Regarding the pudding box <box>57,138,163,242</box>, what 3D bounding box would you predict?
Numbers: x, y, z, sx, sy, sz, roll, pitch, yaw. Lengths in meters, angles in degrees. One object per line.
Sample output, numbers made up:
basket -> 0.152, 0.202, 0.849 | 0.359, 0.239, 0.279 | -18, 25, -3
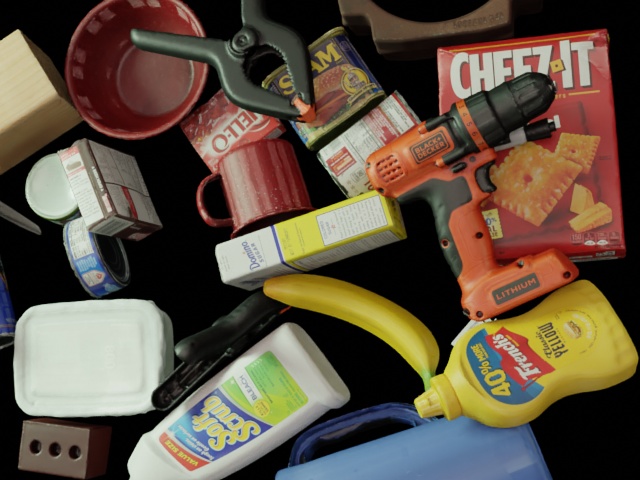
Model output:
pudding box -> -0.213, -0.050, 1.094 | 0.039, 0.113, 0.090 | -27, 78, 11

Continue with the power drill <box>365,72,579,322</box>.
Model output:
power drill -> 0.155, -0.036, 0.951 | 0.185, 0.057, 0.187 | -28, 85, 18

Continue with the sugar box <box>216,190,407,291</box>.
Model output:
sugar box -> -0.007, 0.001, 1.050 | 0.176, 0.093, 0.048 | -16, 79, 11

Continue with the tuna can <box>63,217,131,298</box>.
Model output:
tuna can -> -0.229, 0.015, 1.105 | 0.034, 0.086, 0.086 | -21, 79, 8

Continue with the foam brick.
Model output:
foam brick -> -0.264, 0.216, 1.107 | 0.078, 0.051, 0.053 | 4, 85, 14

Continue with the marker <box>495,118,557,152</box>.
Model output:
marker -> 0.158, -0.089, 0.986 | 0.121, 0.020, 0.020 | -14, 81, 14

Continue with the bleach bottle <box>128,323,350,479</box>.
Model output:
bleach bottle -> -0.097, 0.195, 1.066 | 0.251, 0.068, 0.102 | -40, 76, 9

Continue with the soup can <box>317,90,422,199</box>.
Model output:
soup can -> 0.056, -0.091, 1.058 | 0.102, 0.068, 0.068 | -37, 77, 7

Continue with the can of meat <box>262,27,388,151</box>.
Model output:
can of meat -> 0.007, -0.151, 1.083 | 0.102, 0.057, 0.084 | -35, 80, 8

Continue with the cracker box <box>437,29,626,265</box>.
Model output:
cracker box -> 0.201, -0.084, 1.021 | 0.164, 0.072, 0.214 | -4, 82, 13

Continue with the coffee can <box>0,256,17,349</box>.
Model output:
coffee can -> -0.383, 0.050, 1.128 | 0.103, 0.102, 0.140 | -18, 80, 11

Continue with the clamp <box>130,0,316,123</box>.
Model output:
clamp -> -0.069, -0.201, 1.059 | 0.210, 0.036, 0.164 | 42, 90, 19

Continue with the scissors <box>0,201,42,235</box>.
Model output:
scissors -> -0.386, -0.074, 1.188 | 0.202, 0.016, 0.096 | 13, 87, 14

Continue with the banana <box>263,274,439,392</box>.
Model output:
banana -> 0.041, 0.076, 1.044 | 0.198, 0.069, 0.037 | 29, 122, 11

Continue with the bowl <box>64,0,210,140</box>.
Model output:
bowl -> -0.185, -0.180, 1.132 | 0.162, 0.055, 0.162 | -2, 83, 13

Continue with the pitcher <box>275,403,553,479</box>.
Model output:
pitcher -> 0.086, 0.228, 0.993 | 0.243, 0.145, 0.149 | -23, 91, 6

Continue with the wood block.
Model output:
wood block -> -0.369, -0.120, 1.139 | 0.206, 0.091, 0.090 | -33, 77, 0

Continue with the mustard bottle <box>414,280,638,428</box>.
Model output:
mustard bottle -> 0.173, 0.112, 0.942 | 0.191, 0.058, 0.096 | -23, 59, -4

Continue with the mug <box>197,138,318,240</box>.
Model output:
mug -> -0.066, -0.047, 1.067 | 0.117, 0.093, 0.081 | -13, 75, -15

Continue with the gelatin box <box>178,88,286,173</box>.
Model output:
gelatin box -> -0.092, -0.119, 1.116 | 0.089, 0.030, 0.073 | -37, 77, 7

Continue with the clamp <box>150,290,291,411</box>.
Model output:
clamp -> -0.091, 0.093, 1.035 | 0.039, 0.120, 0.171 | 47, 61, 5
